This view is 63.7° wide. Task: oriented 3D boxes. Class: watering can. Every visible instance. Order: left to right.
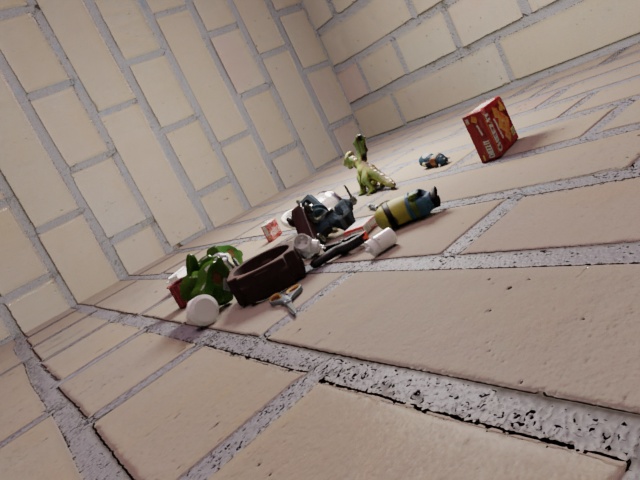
[{"bbox_3d":[0.006,-0.094,1.877,0.227,0.102,0.348,-34,27,-33],"label":"watering can"}]

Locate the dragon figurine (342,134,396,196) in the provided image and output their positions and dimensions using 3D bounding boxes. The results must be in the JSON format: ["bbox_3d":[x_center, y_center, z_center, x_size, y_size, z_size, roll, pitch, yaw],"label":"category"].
[{"bbox_3d":[0.188,-0.312,2.091,0.123,0.241,0.410,-24,8,-17],"label":"dragon figurine"}]

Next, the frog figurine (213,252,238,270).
[{"bbox_3d":[-0.323,0.119,1.595,0.160,0.124,0.135,-36,-22,-3],"label":"frog figurine"}]
